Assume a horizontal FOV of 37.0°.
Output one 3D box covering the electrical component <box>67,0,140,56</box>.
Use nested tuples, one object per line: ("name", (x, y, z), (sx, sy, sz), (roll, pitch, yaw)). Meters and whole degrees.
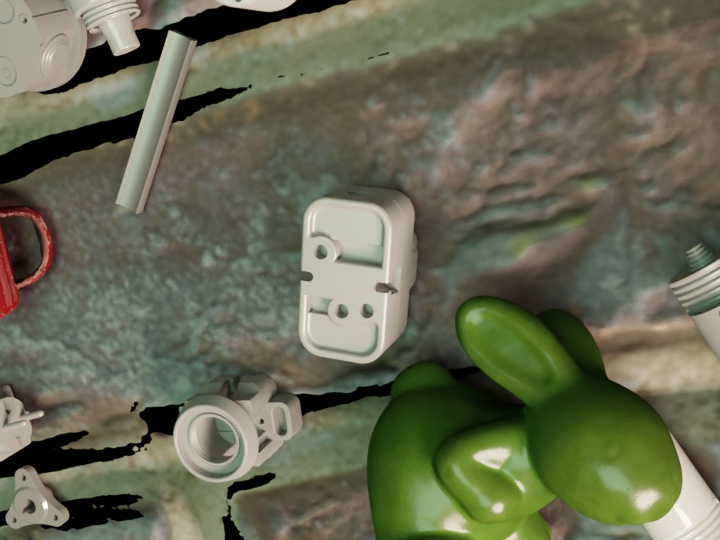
("electrical component", (-0.156, -0.164, 0.662), (0.043, 0.043, 0.062), (-21, 97, 23))

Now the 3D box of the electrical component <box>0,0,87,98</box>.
("electrical component", (-0.219, -0.150, 0.680), (0.080, 0.051, 0.080), (7, 112, 18))

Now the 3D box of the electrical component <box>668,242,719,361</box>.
("electrical component", (0.202, 0.021, 0.581), (0.043, 0.043, 0.081), (-33, 90, 23))

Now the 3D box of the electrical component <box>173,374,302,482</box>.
("electrical component", (-0.085, 0.102, 0.695), (0.078, 0.057, 0.058), (-3, 102, 20))

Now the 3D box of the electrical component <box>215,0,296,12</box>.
("electrical component", (-0.063, -0.178, 0.623), (0.055, 0.047, 0.055), (5, 105, 18))

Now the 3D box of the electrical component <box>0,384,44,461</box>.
("electrical component", (-0.258, 0.111, 0.754), (0.077, 0.066, 0.047), (-16, 97, 22))

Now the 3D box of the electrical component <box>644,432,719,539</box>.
("electrical component", (0.179, 0.132, 0.616), (0.043, 0.043, 0.081), (-35, 90, 23))

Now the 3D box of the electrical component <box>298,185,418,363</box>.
("electrical component", (0.000, 0.000, 0.638), (0.054, 0.059, 0.095), (8, 106, 18))
